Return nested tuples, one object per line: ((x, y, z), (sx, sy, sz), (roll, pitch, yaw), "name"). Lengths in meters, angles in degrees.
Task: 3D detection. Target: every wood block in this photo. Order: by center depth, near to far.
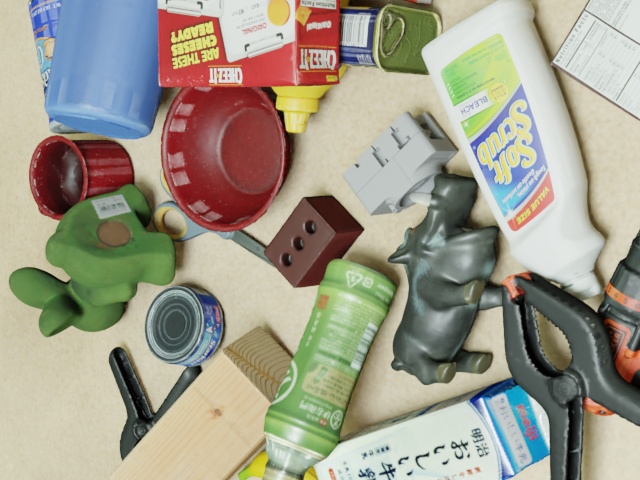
((-0.110, 0.197, 1.089), (0.091, 0.090, 0.206), (46, 115, 8), "wood block")

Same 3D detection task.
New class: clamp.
((0.213, 0.115, 0.842), (0.165, 0.036, 0.210), (-33, 73, 41), "clamp")
((-0.197, 0.203, 1.201), (0.120, 0.039, 0.171), (19, 102, 32), "clamp")

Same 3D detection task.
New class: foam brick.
((-0.007, 0.001, 1.037), (0.053, 0.051, 0.078), (48, 119, 22), "foam brick")

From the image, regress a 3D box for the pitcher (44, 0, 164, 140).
((-0.185, -0.226, 1.059), (0.149, 0.144, 0.243), (6, 83, 41), "pitcher")

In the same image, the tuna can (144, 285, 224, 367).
((-0.147, 0.092, 1.144), (0.086, 0.033, 0.086), (-8, 76, 32), "tuna can")

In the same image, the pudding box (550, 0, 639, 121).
((0.254, -0.150, 0.846), (0.114, 0.039, 0.090), (41, 117, 27), "pudding box")

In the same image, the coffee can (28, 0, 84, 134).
((-0.254, -0.194, 1.158), (0.103, 0.102, 0.140), (-11, 89, 35), "coffee can")

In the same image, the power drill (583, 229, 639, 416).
((0.303, 0.086, 0.826), (0.188, 0.057, 0.184), (31, 116, 32), "power drill")

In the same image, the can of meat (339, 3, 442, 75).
((0.046, -0.180, 0.950), (0.084, 0.101, 0.057), (12, 102, 36), "can of meat")

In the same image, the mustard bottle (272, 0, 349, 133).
((-0.016, -0.196, 0.995), (0.058, 0.096, 0.192), (22, 110, 59), "mustard bottle")

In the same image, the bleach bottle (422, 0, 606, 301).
((0.178, -0.069, 0.894), (0.103, 0.067, 0.251), (-28, 81, 34), "bleach bottle")

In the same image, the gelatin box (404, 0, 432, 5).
((0.074, -0.264, 0.964), (0.073, 0.030, 0.089), (22, 108, 33), "gelatin box")

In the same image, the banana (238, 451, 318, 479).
((-0.001, 0.264, 1.075), (0.198, 0.037, 0.070), (32, 131, 30), "banana")

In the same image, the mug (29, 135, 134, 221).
((-0.270, -0.064, 1.197), (0.117, 0.081, 0.093), (-44, 71, 30), "mug")

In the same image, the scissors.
((-0.112, -0.001, 1.133), (0.202, 0.016, 0.096), (48, 121, 22), "scissors")

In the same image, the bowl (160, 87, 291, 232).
((-0.085, -0.090, 1.079), (0.162, 0.055, 0.162), (4, 97, 35), "bowl")

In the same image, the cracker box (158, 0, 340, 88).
((-0.062, -0.239, 0.919), (0.164, 0.071, 0.214), (6, 101, 38), "cracker box")
